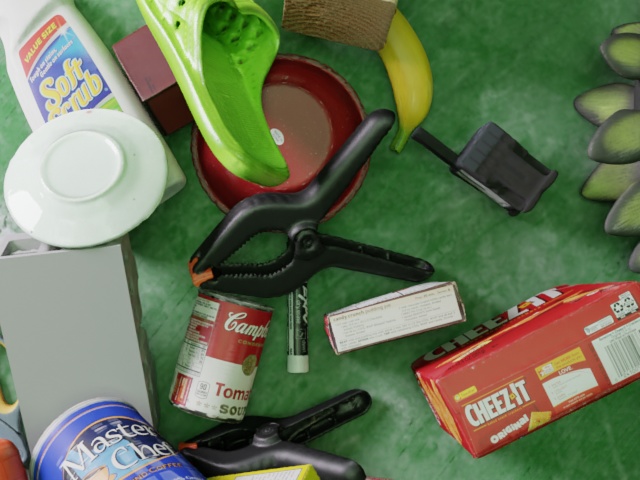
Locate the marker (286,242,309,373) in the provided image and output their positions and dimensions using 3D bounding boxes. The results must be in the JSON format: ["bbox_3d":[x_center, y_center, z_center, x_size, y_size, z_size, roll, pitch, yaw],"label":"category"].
[{"bbox_3d":[-0.020,0.056,0.940,0.020,0.020,0.121,-1,89,-1],"label":"marker"}]

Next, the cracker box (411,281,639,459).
[{"bbox_3d":[0.164,0.095,0.845,0.164,0.214,0.072,-26,88,-2],"label":"cracker box"}]

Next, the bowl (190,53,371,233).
[{"bbox_3d":[-0.034,-0.087,0.925,0.162,0.055,0.162,0,89,0],"label":"bowl"}]

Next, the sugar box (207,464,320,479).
[{"bbox_3d":[-0.068,0.238,0.873,0.176,0.048,0.093,-12,116,30],"label":"sugar box"}]

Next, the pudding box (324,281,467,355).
[{"bbox_3d":[0.061,0.066,0.906,0.113,0.090,0.039,-17,89,-2],"label":"pudding box"}]

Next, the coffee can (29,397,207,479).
[{"bbox_3d":[-0.144,0.197,0.812,0.140,0.102,0.103,31,88,44],"label":"coffee can"}]

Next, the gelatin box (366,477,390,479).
[{"bbox_3d":[0.023,0.219,0.911,0.089,0.073,0.030,7,88,0],"label":"gelatin box"}]

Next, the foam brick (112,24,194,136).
[{"bbox_3d":[-0.134,-0.140,0.912,0.053,0.051,0.078,-30,58,-1],"label":"foam brick"}]

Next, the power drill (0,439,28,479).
[{"bbox_3d":[-0.267,0.255,0.858,0.057,0.188,0.184,-16,88,-43],"label":"power drill"}]

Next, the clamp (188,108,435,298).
[{"bbox_3d":[-0.006,0.001,0.903,0.210,0.036,0.164,-26,117,-2],"label":"clamp"}]

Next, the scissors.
[{"bbox_3d":[-0.285,0.185,0.937,0.096,0.016,0.202,-11,88,0],"label":"scissors"}]

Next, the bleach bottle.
[{"bbox_3d":[-0.221,-0.130,0.922,0.102,0.068,0.251,-33,87,-1],"label":"bleach bottle"}]

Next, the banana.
[{"bbox_3d":[0.046,-0.177,0.936,0.069,0.037,0.198,-30,89,-3],"label":"banana"}]

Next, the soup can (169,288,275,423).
[{"bbox_3d":[-0.085,0.098,0.914,0.068,0.068,0.102,16,88,0],"label":"soup can"}]

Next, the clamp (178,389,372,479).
[{"bbox_3d":[-0.035,0.179,0.895,0.171,0.120,0.039,-15,108,3],"label":"clamp"}]

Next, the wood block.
[{"bbox_3d":[0.034,-0.276,0.888,0.090,0.091,0.206,13,74,-1],"label":"wood block"}]
